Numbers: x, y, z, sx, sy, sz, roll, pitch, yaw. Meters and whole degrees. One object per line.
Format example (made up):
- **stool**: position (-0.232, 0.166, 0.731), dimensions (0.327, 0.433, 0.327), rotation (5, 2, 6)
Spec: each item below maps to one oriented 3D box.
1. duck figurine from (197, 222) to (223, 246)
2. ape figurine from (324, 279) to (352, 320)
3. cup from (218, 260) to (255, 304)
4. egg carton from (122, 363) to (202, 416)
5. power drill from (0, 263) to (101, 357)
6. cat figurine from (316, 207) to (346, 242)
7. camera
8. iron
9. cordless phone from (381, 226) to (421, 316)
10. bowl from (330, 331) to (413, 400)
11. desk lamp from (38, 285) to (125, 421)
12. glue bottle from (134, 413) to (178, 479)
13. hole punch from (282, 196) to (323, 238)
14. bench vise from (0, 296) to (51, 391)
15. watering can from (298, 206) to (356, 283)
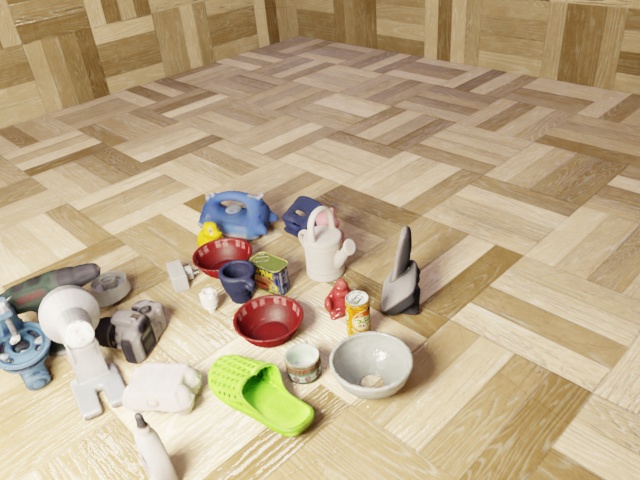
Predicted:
- **duck figurine**: position (-0.311, -0.014, 1.632), dimensions (0.104, 0.086, 0.078), rotation (23, 42, 36)
- **ape figurine**: position (0.049, 0.132, 1.349), dimensions (0.077, 0.092, 0.076), rotation (4, 34, 15)
- **cup**: position (-0.191, 0.114, 1.408), dimensions (0.092, 0.095, 0.117), rotation (-29, 39, -31)
- **egg carton**: position (-0.318, 0.303, 1.159), dimensions (0.150, 0.069, 0.107), rotation (-1, 33, 7)
- **power drill**: position (-0.587, 0.157, 1.294), dimensions (0.230, 0.209, 0.075), rotation (-12, 33, -9)
- **cat figurine**: position (0.033, -0.029, 1.577), dimensions (0.067, 0.118, 0.127), rotation (-19, 35, -20)
- **camera**: position (-0.443, 0.197, 1.312), dimensions (0.136, 0.101, 0.143), rotation (4, 34, 14)
- **iron**: position (-0.260, -0.088, 1.688), dimensions (0.257, 0.142, 0.119), rotation (7, 35, 19)
- **cordless phone**: position (0.189, 0.072, 1.336), dimensions (0.094, 0.185, 0.147), rotation (0, 33, 8)
- **bowl**: position (0.104, 0.265, 1.153), dimensions (0.167, 0.075, 0.167), rotation (-4, 33, 3)
- **desk lamp**: position (-0.486, 0.219, 1.180), dimensions (0.118, 0.214, 0.202), rotation (-23, 37, -25)
- **glue bottle**: position (-0.290, 0.355, 0.979), dimensions (0.037, 0.173, 0.077), rotation (-30, 40, -33)
- **hole punch**: position (-0.049, -0.066, 1.670), dimensions (0.108, 0.091, 0.101), rotation (24, 43, 38)
- **bench vise**: position (-0.669, 0.201, 1.228), dimensions (0.206, 0.220, 0.122), rotation (17, 39, 30)
- **watering can**: position (0.015, 0.004, 1.457), dimensions (0.172, 0.194, 0.101), rotation (7, 35, 18)
